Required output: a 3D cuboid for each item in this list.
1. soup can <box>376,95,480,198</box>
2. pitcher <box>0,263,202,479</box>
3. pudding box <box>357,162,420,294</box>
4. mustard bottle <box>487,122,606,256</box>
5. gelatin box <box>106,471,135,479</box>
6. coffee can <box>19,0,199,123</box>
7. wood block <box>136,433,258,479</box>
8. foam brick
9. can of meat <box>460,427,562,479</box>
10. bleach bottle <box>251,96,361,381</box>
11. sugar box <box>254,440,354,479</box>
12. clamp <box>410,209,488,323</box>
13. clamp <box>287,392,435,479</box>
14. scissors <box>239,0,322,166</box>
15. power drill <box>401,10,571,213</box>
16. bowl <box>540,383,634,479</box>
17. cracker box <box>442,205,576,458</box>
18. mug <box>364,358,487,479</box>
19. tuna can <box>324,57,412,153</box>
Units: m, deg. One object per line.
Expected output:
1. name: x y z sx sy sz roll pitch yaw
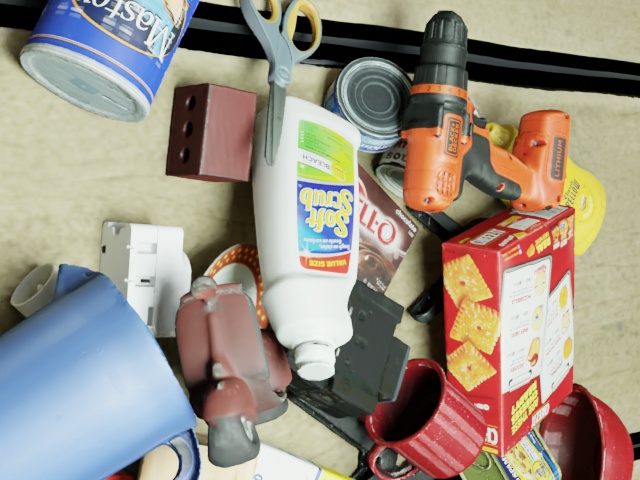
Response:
1. soup can: 0.105 -0.095 1.043 0.068 0.069 0.102 42 67 -33
2. pitcher: -0.210 0.144 0.730 0.242 0.149 0.145 -33 132 -16
3. pudding box: 0.033 -0.009 1.008 0.113 0.039 0.090 45 64 -32
4. mustard bottle: 0.236 -0.067 1.159 0.191 0.058 0.096 37 68 -34
5. gelatin box: -0.193 0.223 0.843 0.073 0.030 0.089 19 80 -39
6. coffee can: -0.150 -0.175 0.808 0.102 0.103 0.140 33 72 -36
7. wood block: -0.114 0.261 0.851 0.090 0.091 0.206 11 84 -8
8. foam brick: -0.090 -0.089 0.894 0.051 0.053 0.078 7 87 -39
9. can of meat: 0.196 0.235 1.125 0.083 0.058 0.102 -21 78 -42
10. bleach bottle: -0.006 0.001 0.882 0.102 0.068 0.251 24 46 -34
11. sugar box: -0.004 0.250 0.955 0.176 0.048 0.093 27 83 -17
12. clamp: 0.150 0.027 1.106 0.171 0.039 0.120 7 95 -40
13. clamp: 0.051 0.224 1.037 0.209 0.036 0.164 5 90 -36
14. scissors: -0.047 -0.155 0.903 0.096 0.016 0.201 40 43 -19
15. power drill: 0.156 -0.106 1.004 0.187 0.057 0.184 11 85 -37
16. bowl: 0.291 0.237 1.150 0.055 0.162 0.162 7 88 -12
17. cracker box: 0.192 0.083 1.077 0.163 0.072 0.214 -25 118 -48
18. mug: 0.094 0.180 0.999 0.117 0.093 0.081 -49 121 -1
19. tuna can: 0.049 -0.127 0.994 0.086 0.034 0.086 6 69 -17
